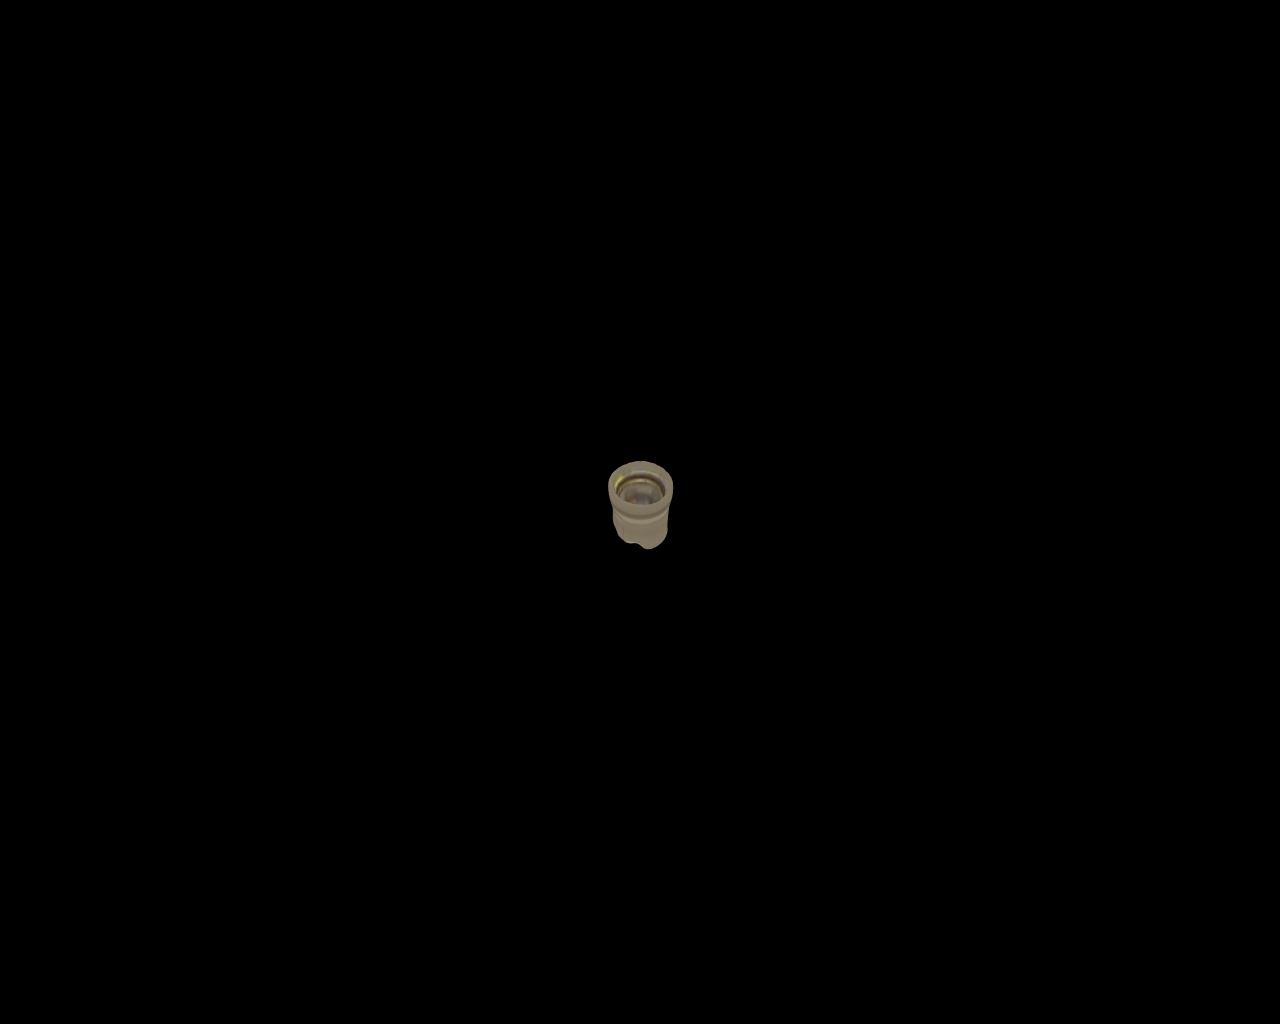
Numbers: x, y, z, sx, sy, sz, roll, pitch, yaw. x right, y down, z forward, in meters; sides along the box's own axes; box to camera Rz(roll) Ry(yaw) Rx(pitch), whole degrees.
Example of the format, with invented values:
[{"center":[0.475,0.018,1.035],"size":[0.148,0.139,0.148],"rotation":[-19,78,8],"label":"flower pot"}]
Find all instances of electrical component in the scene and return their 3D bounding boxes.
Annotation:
[{"center":[0.001,-0.003,0.650],"size":[0.040,0.040,0.046],"rotation":[0,-42,0],"label":"electrical component"}]
